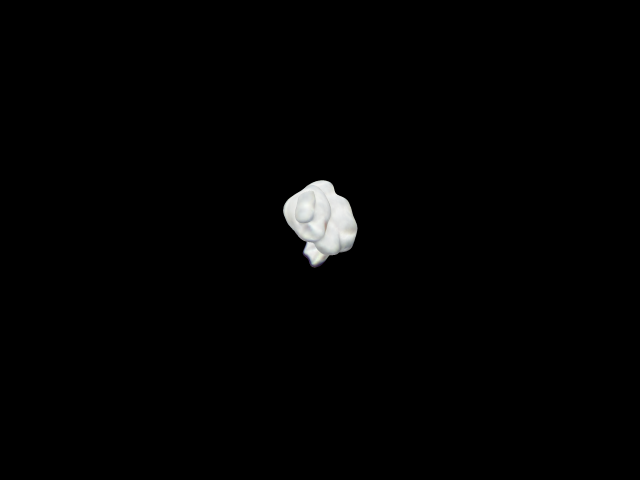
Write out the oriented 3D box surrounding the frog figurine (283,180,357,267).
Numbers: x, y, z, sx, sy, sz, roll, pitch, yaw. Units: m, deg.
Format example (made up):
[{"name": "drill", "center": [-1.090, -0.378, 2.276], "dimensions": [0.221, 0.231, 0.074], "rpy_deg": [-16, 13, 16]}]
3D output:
[{"name": "frog figurine", "center": [0.003, -0.043, 0.850], "dimensions": [0.123, 0.140, 0.156], "rpy_deg": [0, -30, 0]}]
